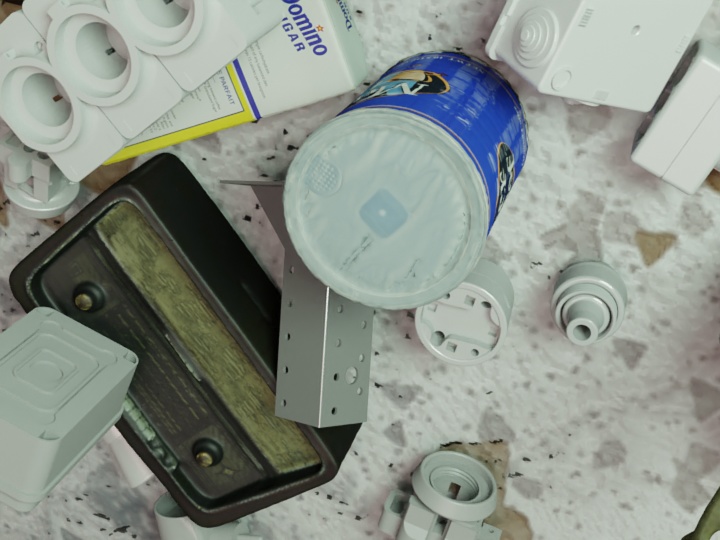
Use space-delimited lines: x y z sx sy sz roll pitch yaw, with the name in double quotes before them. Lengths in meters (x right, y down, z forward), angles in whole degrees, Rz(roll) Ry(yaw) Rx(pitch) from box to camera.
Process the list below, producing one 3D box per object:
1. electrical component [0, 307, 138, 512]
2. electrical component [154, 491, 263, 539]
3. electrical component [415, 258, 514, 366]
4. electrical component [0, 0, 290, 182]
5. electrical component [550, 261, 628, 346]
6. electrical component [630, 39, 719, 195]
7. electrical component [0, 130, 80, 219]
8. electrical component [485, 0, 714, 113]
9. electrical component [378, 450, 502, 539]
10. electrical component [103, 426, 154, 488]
"electrical component" -0.194 0.081 0.642 0.078 0.113 0.057 28 117 4
"electrical component" -0.106 0.202 0.787 0.079 0.044 0.077 -1 112 18
"electrical component" 0.066 0.023 0.653 0.055 0.047 0.055 7 114 15
"electrical component" -0.128 -0.124 0.579 0.150 0.061 0.089 -30 104 32
"electrical component" 0.132 0.023 0.623 0.043 0.062 0.043 7 114 15
"electrical component" 0.195 -0.072 0.570 0.077 0.047 0.065 31 118 3
"electrical component" -0.205 -0.067 0.695 0.048 0.066 0.055 24 137 4
"electrical component" 0.125 -0.130 0.540 0.048 0.100 0.099 54 129 42
"electrical component" 0.057 0.157 0.709 0.078 0.058 0.057 21 120 9
"electrical component" -0.165 0.117 0.772 0.044 0.044 0.065 -33 95 27
